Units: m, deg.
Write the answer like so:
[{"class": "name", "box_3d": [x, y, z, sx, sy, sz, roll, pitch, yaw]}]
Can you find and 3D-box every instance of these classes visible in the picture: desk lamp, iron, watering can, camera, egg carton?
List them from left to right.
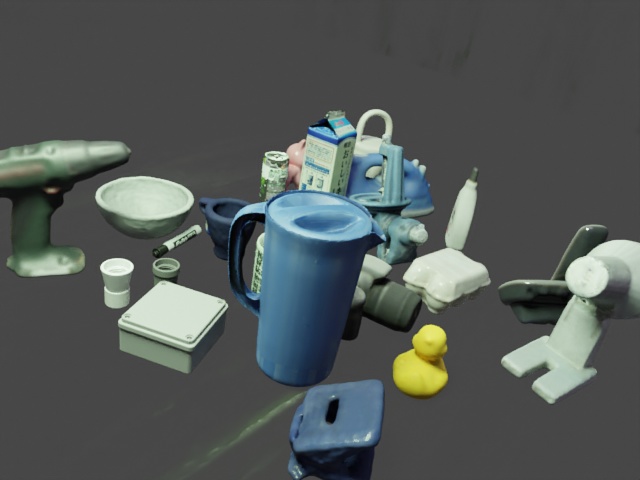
[{"class": "camera", "box_3d": [0.081, 0.089, 0.883, 0.136, 0.101, 0.143, 23, 30, 21]}, {"class": "watering can", "box_3d": [0.125, -0.210, 1.354, 0.101, 0.194, 0.172, -17, 38, -41]}, {"class": "iron", "box_3d": [0.151, -0.130, 1.271, 0.259, 0.141, 0.118, 1, 29, -17]}, {"class": "egg carton", "box_3d": [0.222, 0.069, 1.003, 0.151, 0.069, 0.107, -16, 38, -40]}, {"class": "desk lamp", "box_3d": [0.395, 0.107, 0.840, 0.204, 0.213, 0.117, -13, 36, -37]}]

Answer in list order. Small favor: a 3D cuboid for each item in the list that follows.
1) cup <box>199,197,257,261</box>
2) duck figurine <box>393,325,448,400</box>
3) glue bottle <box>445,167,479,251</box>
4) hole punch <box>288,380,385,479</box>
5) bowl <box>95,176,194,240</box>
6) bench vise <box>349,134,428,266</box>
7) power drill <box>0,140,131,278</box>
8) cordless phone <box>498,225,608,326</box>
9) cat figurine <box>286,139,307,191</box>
[{"class": "cup", "box_3d": [-0.167, -0.018, 0.999, 0.117, 0.095, 0.092, 23, 30, 22]}, {"class": "duck figurine", "box_3d": [0.145, 0.160, 0.789, 0.077, 0.086, 0.105, 21, 29, 18]}, {"class": "glue bottle", "box_3d": [0.296, -0.068, 1.174, 0.037, 0.173, 0.078, 11, 28, 1]}, {"class": "hole punch", "box_3d": [0.019, 0.210, 0.646, 0.101, 0.091, 0.108, 12, 28, 3]}, {"class": "bowl", "box_3d": [-0.312, -0.048, 1.024, 0.167, 0.075, 0.167, 9, 28, -4]}, {"class": "bench vise", "box_3d": [0.145, -0.077, 1.085, 0.206, 0.220, 0.122, 31, 34, 33]}, {"class": "power drill", "box_3d": [-0.403, -0.051, 0.855, 0.230, 0.208, 0.075, -3, 31, -24]}, {"class": "cordless phone", "box_3d": [0.402, 0.050, 0.980, 0.148, 0.185, 0.094, 2, 29, -17]}, {"class": "cat figurine", "box_3d": [-0.061, -0.174, 1.302, 0.067, 0.118, 0.128, 25, 31, 25]}]
